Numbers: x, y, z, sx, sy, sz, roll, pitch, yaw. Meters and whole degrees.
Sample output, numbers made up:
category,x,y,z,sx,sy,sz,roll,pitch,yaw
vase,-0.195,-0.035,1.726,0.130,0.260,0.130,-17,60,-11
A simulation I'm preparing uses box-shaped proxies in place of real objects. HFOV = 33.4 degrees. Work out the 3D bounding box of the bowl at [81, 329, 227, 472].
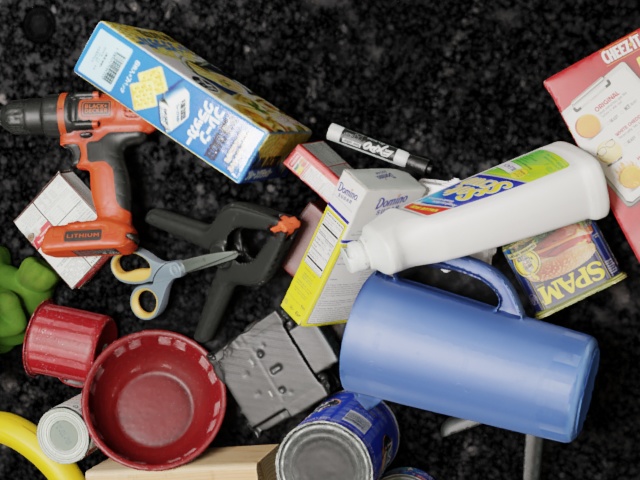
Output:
category,x,y,z,sx,sy,sz,roll,pitch,yaw
bowl,-0.188,0.186,1.212,0.162,0.055,0.162,3,67,-7

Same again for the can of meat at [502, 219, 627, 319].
category,x,y,z,sx,sy,sz,roll,pitch,yaw
can of meat,0.249,0.022,1.096,0.102,0.057,0.084,-28,85,16

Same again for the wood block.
category,x,y,z,sx,sy,sz,roll,pitch,yaw
wood block,-0.150,0.292,1.216,0.206,0.090,0.091,-6,93,16

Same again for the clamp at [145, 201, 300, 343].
category,x,y,z,sx,sy,sz,roll,pitch,yaw
clamp,-0.099,0.024,1.171,0.210,0.036,0.164,-15,95,41

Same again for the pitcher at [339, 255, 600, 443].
category,x,y,z,sx,sy,sz,roll,pitch,yaw
pitcher,0.152,0.110,1.075,0.243,0.149,0.145,13,58,21

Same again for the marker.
category,x,y,z,sx,sy,sz,roll,pitch,yaw
marker,0.065,-0.097,1.154,0.121,0.020,0.020,22,101,12

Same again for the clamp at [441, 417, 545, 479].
category,x,y,z,sx,sy,sz,roll,pitch,yaw
clamp,0.209,0.176,1.131,0.120,0.039,0.171,27,95,9

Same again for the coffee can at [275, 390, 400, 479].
category,x,y,z,sx,sy,sz,roll,pitch,yaw
coffee can,0.022,0.224,1.134,0.103,0.140,0.103,2,96,15

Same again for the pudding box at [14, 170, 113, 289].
category,x,y,z,sx,sy,sz,roll,pitch,yaw
pudding box,-0.290,-0.012,1.252,0.090,0.039,0.113,-44,85,13

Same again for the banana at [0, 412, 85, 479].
category,x,y,z,sx,sy,sz,roll,pitch,yaw
banana,-0.348,0.262,1.298,0.198,0.037,0.070,29,118,12

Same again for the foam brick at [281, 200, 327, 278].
category,x,y,z,sx,sy,sz,roll,pitch,yaw
foam brick,-0.008,0.001,1.167,0.051,0.053,0.078,40,106,8

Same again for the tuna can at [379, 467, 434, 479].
category,x,y,z,sx,sy,sz,roll,pitch,yaw
tuna can,0.095,0.295,1.176,0.086,0.033,0.086,2,96,15

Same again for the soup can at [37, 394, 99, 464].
category,x,y,z,sx,sy,sz,roll,pitch,yaw
soup can,-0.273,0.214,1.236,0.068,0.102,0.068,2,96,15

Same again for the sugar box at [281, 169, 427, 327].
category,x,y,z,sx,sy,sz,roll,pitch,yaw
sugar box,0.034,0.008,1.112,0.048,0.093,0.176,43,121,36

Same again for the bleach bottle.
category,x,y,z,sx,sy,sz,roll,pitch,yaw
bleach bottle,0.143,-0.020,1.032,0.250,0.103,0.068,-20,113,-7

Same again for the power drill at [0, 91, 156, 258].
category,x,y,z,sx,sy,sz,roll,pitch,yaw
power drill,-0.273,-0.076,1.200,0.184,0.057,0.187,-2,81,6

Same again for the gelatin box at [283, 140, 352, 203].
category,x,y,z,sx,sy,sz,roll,pitch,yaw
gelatin box,0.008,-0.070,1.136,0.073,0.089,0.030,42,107,8

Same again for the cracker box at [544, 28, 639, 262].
category,x,y,z,sx,sy,sz,roll,pitch,yaw
cracker box,0.344,-0.101,1.050,0.164,0.072,0.214,-28,87,15

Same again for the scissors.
category,x,y,z,sx,sy,sz,roll,pitch,yaw
scissors,-0.160,0.050,1.198,0.202,0.016,0.096,5,110,38

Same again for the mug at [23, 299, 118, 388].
category,x,y,z,sx,sy,sz,roll,pitch,yaw
mug,-0.287,0.130,1.246,0.081,0.093,0.117,10,129,9
